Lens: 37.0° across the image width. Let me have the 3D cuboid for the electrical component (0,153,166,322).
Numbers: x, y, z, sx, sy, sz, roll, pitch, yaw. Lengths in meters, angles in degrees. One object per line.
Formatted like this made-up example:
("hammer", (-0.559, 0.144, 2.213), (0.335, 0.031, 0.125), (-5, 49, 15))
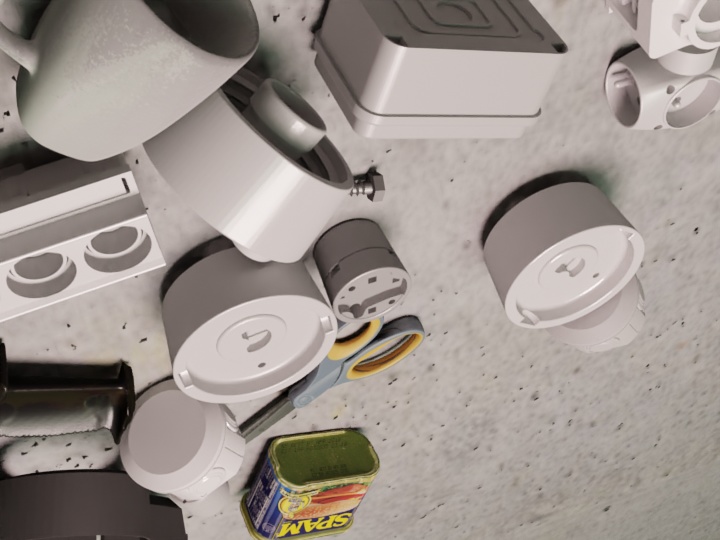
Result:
("electrical component", (-0.174, -0.018, 0.569), (0.121, 0.063, 0.078), (-20, 145, -9))

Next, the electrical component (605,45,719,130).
("electrical component", (0.202, -0.131, 0.673), (0.077, 0.044, 0.079), (-16, 144, -14))

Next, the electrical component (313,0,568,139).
("electrical component", (0.040, -0.113, 0.567), (0.113, 0.078, 0.057), (-4, 137, -28))

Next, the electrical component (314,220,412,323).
("electrical component", (0.000, 0.000, 0.713), (0.055, 0.047, 0.055), (-17, 144, -13))

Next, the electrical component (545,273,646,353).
("electrical component", (0.179, 0.023, 0.828), (0.080, 0.080, 0.051), (-36, 149, 14))

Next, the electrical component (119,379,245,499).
("electrical component", (-0.125, 0.122, 0.766), (0.080, 0.080, 0.051), (-30, 150, 6))

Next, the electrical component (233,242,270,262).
("electrical component", (-0.049, -0.036, 0.644), (0.044, 0.044, 0.065), (11, 135, -41))

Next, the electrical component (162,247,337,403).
("electrical component", (-0.075, 0.030, 0.693), (0.108, 0.060, 0.108), (-17, 144, -13))

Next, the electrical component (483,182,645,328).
("electrical component", (0.140, -0.015, 0.769), (0.108, 0.060, 0.108), (-17, 144, -13))

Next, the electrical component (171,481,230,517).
("electrical component", (-0.133, 0.167, 0.852), (0.040, 0.040, 0.078), (-26, 145, 1))

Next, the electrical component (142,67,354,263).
("electrical component", (-0.051, -0.063, 0.553), (0.060, 0.108, 0.108), (-46, 141, 17))

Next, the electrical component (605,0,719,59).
("electrical component", (0.234, -0.199, 0.591), (0.186, 0.060, 0.105), (-23, 145, -4))
